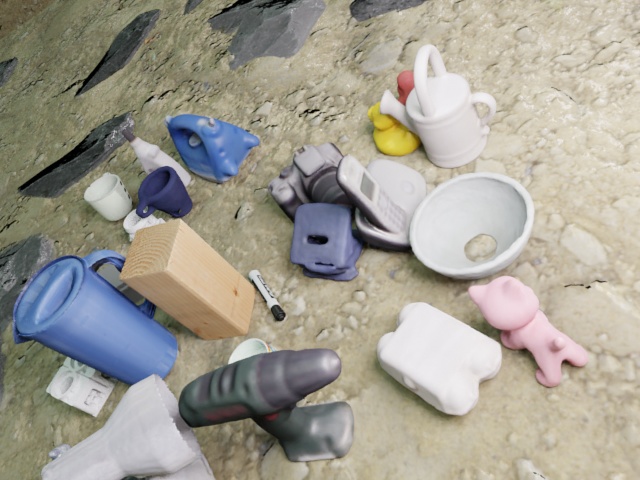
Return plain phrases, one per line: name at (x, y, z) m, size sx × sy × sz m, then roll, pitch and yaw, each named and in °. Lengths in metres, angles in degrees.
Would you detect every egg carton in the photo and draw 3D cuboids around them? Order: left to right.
egg carton at (0.144, 0.145, 0.712) m, size 0.149 × 0.070 × 0.107 m, roll 27°, pitch 73°, yaw 42°

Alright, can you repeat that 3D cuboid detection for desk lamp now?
desk lamp at (-0.222, 0.290, 0.727) m, size 0.203 × 0.214 × 0.117 m, roll -41°, pitch 45°, yaw -2°

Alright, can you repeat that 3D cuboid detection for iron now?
iron at (-0.254, -0.213, 1.192) m, size 0.257 × 0.142 × 0.119 m, roll 16°, pitch 66°, yaw 39°

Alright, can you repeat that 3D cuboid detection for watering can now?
watering can at (0.176, -0.207, 0.878) m, size 0.172 × 0.195 × 0.101 m, roll -17°, pitch 49°, yaw 21°

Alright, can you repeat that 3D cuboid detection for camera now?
camera at (-0.005, -0.087, 0.966) m, size 0.143 × 0.101 × 0.136 m, roll -37°, pitch 45°, yaw 2°

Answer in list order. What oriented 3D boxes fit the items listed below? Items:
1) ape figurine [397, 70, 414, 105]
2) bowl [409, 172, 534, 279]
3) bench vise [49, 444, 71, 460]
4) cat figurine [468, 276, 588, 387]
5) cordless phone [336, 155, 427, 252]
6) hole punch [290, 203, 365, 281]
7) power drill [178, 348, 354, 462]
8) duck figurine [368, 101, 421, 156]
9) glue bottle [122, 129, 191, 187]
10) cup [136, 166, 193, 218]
ape figurine at (0.163, -0.260, 1.000) m, size 0.078 × 0.092 × 0.076 m, roll -36°, pitch 45°, yaw 3°
bowl at (0.212, -0.008, 0.785) m, size 0.167 × 0.075 × 0.167 m, roll -17°, pitch 49°, yaw 21°
bench vise at (-0.355, 0.362, 0.750) m, size 0.206 × 0.220 × 0.121 m, roll 29°, pitch 75°, yaw 43°
cat figurine at (0.236, 0.092, 0.661) m, size 0.067 × 0.118 × 0.127 m, roll -41°, pitch 45°, yaw -2°
cordless phone at (0.086, -0.081, 0.843) m, size 0.094 × 0.186 × 0.147 m, roll -9°, pitch 52°, yaw 27°
hole punch at (0.008, 0.003, 0.893) m, size 0.108 × 0.091 × 0.101 m, roll 3°, pitch 58°, yaw 34°
power drill at (-0.042, 0.198, 0.689) m, size 0.229 × 0.209 × 0.075 m, roll -16°, pitch 49°, yaw 22°
duck figurine at (0.123, -0.198, 0.982) m, size 0.077 × 0.086 × 0.104 m, roll -46°, pitch 45°, yaw -7°
glue bottle at (-0.350, -0.170, 1.196) m, size 0.078 × 0.174 × 0.037 m, roll -5°, pitch 54°, yaw 29°
cup at (-0.309, -0.077, 1.153) m, size 0.091 × 0.095 × 0.118 m, roll 14°, pitch 65°, yaw 39°
